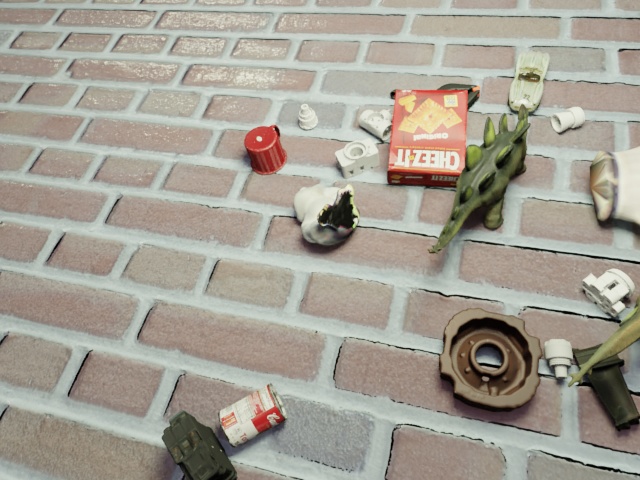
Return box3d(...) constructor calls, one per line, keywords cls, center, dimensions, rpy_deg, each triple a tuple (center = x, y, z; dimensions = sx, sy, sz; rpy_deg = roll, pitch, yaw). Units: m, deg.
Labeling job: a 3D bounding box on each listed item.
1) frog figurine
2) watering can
box3d(cls="frog figurine", center=(0.003, -0.056, 1.103), dimensions=(0.159, 0.121, 0.139), rpy_deg=(2, 60, 55))
box3d(cls="watering can", center=(0.653, -0.138, 1.015), dimensions=(0.224, 0.101, 0.356), rpy_deg=(5, 56, 15))
